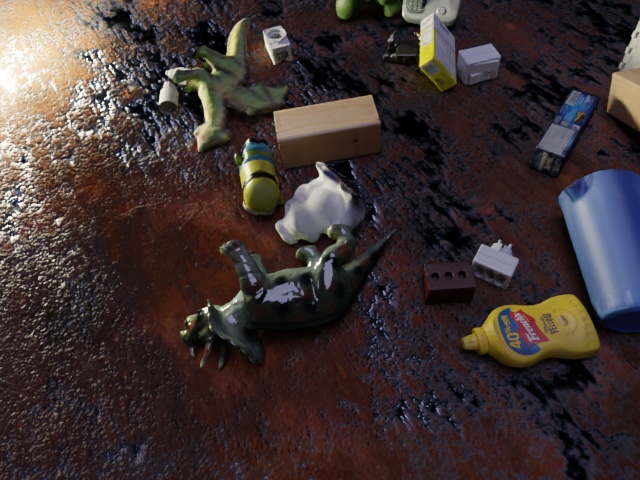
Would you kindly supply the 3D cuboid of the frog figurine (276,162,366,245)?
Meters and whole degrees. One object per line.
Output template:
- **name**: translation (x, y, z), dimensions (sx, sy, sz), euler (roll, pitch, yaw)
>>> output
- **frog figurine**: translation (0.003, -0.048, 0.954), dimensions (0.138, 0.123, 0.158), euler (41, 105, 14)

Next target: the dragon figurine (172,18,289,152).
- **dragon figurine**: translation (-0.186, -0.369, 1.211), dimensions (0.243, 0.120, 0.418), euler (29, 63, 5)
